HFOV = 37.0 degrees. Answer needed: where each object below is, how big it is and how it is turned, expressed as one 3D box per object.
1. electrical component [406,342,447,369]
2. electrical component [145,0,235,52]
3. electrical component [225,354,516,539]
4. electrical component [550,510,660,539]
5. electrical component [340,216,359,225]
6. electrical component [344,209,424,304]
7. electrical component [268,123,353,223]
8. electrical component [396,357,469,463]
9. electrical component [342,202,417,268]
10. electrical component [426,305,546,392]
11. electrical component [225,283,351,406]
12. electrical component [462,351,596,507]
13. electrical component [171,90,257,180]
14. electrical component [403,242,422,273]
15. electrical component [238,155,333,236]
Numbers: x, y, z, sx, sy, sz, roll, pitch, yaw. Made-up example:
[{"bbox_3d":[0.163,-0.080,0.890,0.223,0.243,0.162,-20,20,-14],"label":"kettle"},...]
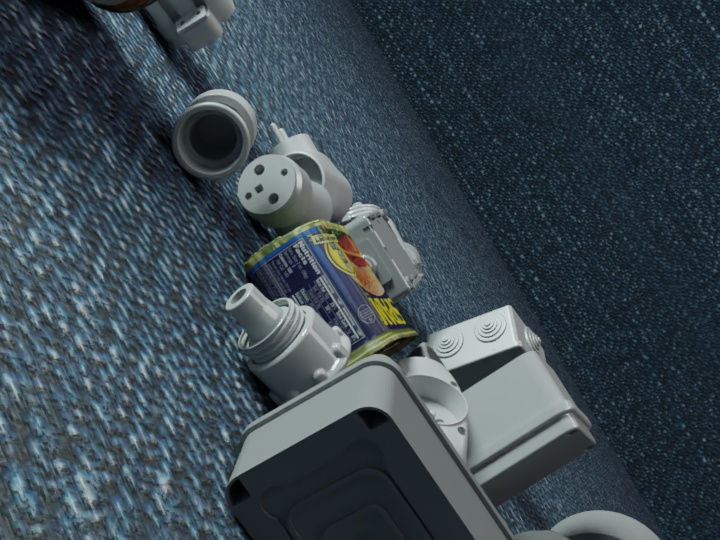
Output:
[{"bbox_3d":[0.028,0.078,0.673,0.045,0.055,0.045,56,11,-16],"label":"electrical component"},{"bbox_3d":[-0.125,-0.194,0.733,0.057,0.058,0.078,52,12,-45],"label":"electrical component"},{"bbox_3d":[0.007,0.101,0.442,0.113,0.078,0.057,56,14,-13],"label":"electrical component"},{"bbox_3d":[0.173,0.234,0.777,0.108,0.108,0.060,60,16,9],"label":"electrical component"},{"bbox_3d":[-0.005,-0.018,0.832,0.048,0.048,0.062,60,17,6],"label":"electrical component"},{"bbox_3d":[0.000,0.000,0.749,0.061,0.061,0.096,58,10,-1],"label":"electrical component"},{"bbox_3d":[-0.045,-0.075,0.805,0.079,0.043,0.077,61,10,12],"label":"electrical component"},{"bbox_3d":[0.016,0.083,0.588,0.079,0.044,0.077,12,31,-9],"label":"electrical component"},{"bbox_3d":[0.013,-0.025,0.935,0.081,0.043,0.043,63,11,27],"label":"electrical component"},{"bbox_3d":[0.114,0.083,0.954,0.099,0.100,0.048,49,27,-44],"label":"electrical component"},{"bbox_3d":[-0.038,0.033,0.521,0.062,0.048,0.048,47,14,-23],"label":"electrical component"},{"bbox_3d":[0.090,0.112,0.704,0.057,0.113,0.078,61,10,27],"label":"electrical component"},{"bbox_3d":[-0.084,-0.080,0.629,0.045,0.045,0.055,56,10,-16],"label":"electrical component"},{"bbox_3d":[0.035,-0.005,0.985,0.043,0.043,0.062,57,10,-9],"label":"electrical component"},{"bbox_3d":[-0.049,-0.046,0.698,0.045,0.045,0.055,63,12,25],"label":"electrical component"}]
